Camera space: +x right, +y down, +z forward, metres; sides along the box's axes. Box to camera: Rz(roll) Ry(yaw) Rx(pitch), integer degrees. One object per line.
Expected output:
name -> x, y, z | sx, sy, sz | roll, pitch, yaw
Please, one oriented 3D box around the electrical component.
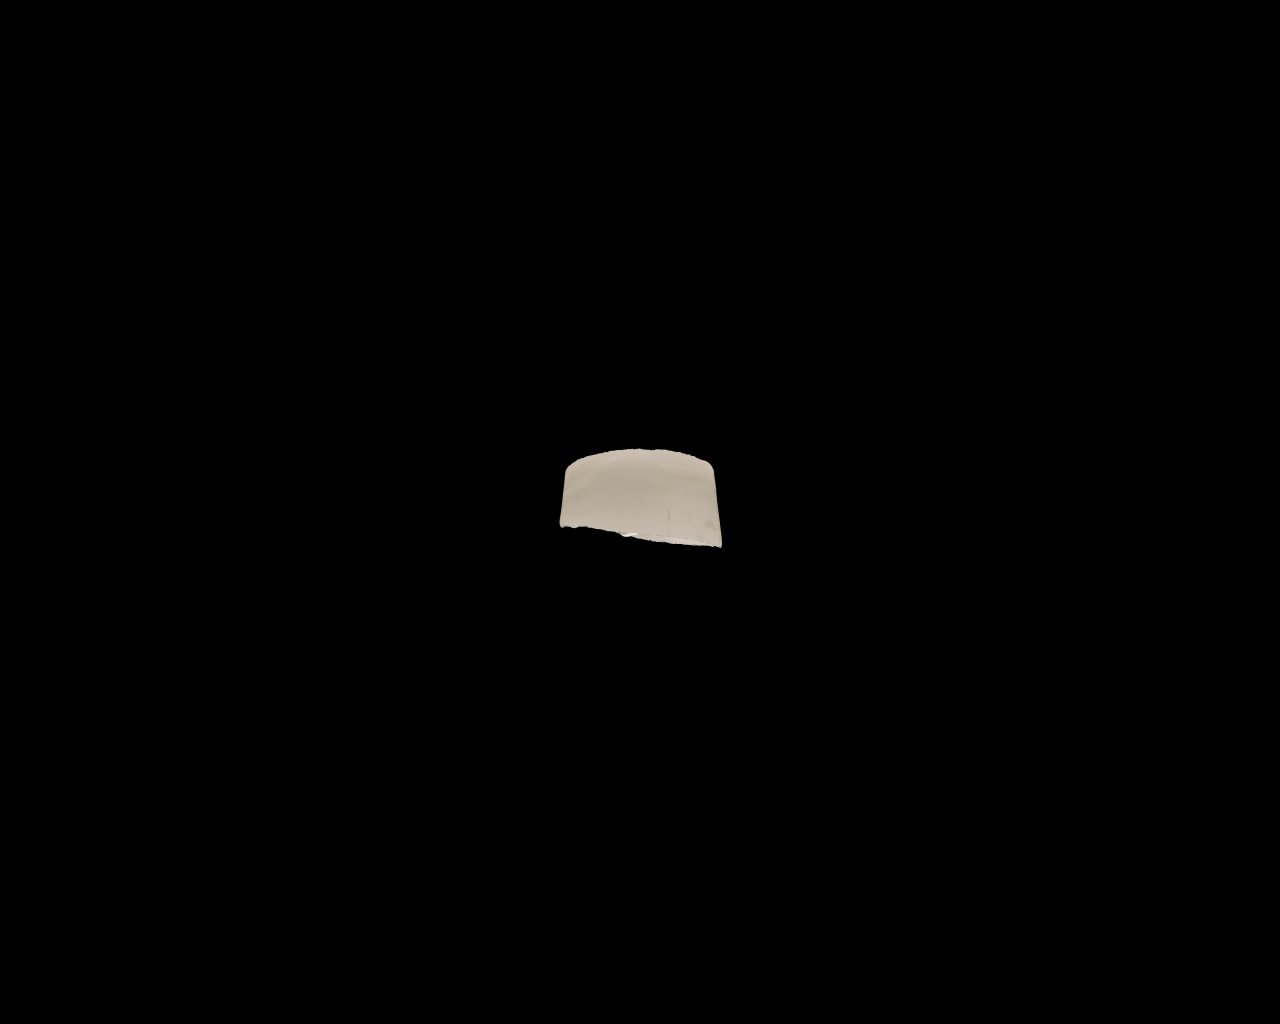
electrical component -> 0.001, -0.003, 0.650 | 0.099, 0.064, 0.099 | 0, -14, 0
